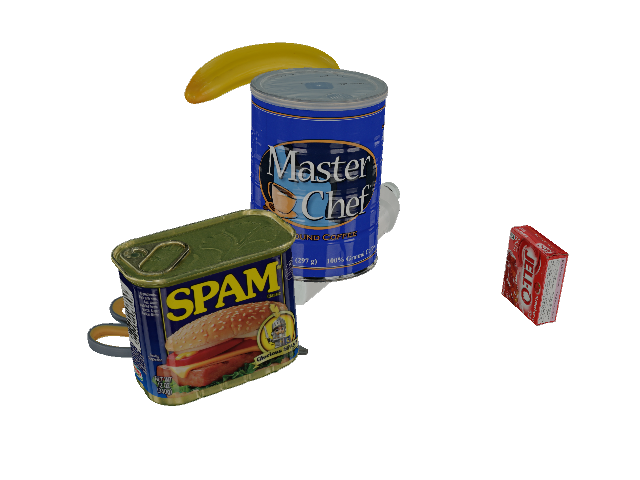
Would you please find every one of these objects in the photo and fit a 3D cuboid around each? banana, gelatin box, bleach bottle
[{"bbox_3d":[-0.055,-0.175,1.102,0.197,0.070,0.037,-7,-41,-28],"label":"banana"},{"bbox_3d":[0.236,0.038,1.184,0.030,0.089,0.073,-9,30,-22],"label":"gelatin box"},{"bbox_3d":[0.014,-0.013,1.309,0.103,0.068,0.250,20,37,29],"label":"bleach bottle"}]

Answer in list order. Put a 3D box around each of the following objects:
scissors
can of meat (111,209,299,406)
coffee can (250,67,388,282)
[{"bbox_3d":[-0.118,0.081,1.011,0.201,0.016,0.096,-1,33,-9],"label":"scissors"},{"bbox_3d":[-0.063,0.038,0.616,0.102,0.084,0.058,-16,29,-24],"label":"can of meat"},{"bbox_3d":[-0.003,-0.052,0.818,0.103,0.140,0.103,2,22,-1],"label":"coffee can"}]
